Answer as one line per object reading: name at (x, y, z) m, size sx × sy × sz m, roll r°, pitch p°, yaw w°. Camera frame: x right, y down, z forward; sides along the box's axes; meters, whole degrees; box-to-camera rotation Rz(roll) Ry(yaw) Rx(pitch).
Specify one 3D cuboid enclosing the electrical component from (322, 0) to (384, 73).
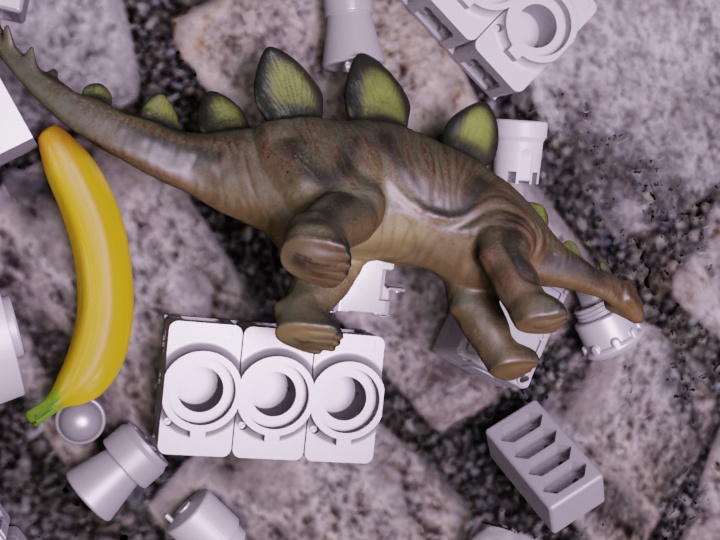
electrical component at (-0.007, -0.177, 0.763) m, size 0.044 × 0.044 × 0.065 m, roll -5°, pitch 89°, yaw -14°

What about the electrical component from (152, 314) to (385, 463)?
electrical component at (-0.064, 0.083, 0.753) m, size 0.150 × 0.062 × 0.089 m, roll 5°, pitch 92°, yaw -15°

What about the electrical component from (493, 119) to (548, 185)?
electrical component at (0.118, -0.088, 0.802) m, size 0.040 × 0.040 × 0.046 m, roll 1°, pitch 99°, yaw -15°

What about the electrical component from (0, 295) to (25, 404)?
electrical component at (-0.251, 0.044, 0.686) m, size 0.064 × 0.099 × 0.099 m, roll -15°, pitch 97°, yaw -20°

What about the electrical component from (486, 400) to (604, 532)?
electrical component at (0.140, 0.156, 0.810) m, size 0.047 × 0.083 × 0.075 m, roll -30°, pitch 138°, yaw -12°

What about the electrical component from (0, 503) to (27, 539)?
electrical component at (-0.281, 0.178, 0.702) m, size 0.089 × 0.062 × 0.150 m, roll -34°, pitch 101°, yaw -10°

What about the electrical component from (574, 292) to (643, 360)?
electrical component at (0.184, 0.035, 0.825) m, size 0.048 × 0.048 × 0.062 m, roll -28°, pitch 93°, yaw -12°

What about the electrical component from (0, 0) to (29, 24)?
electrical component at (-0.244, -0.207, 0.695) m, size 0.066 × 0.047 × 0.076 m, roll 11°, pitch 91°, yaw -15°

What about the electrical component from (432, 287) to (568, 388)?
electrical component at (0.104, 0.033, 0.798) m, size 0.062 × 0.061 × 0.096 m, roll 28°, pitch 78°, yaw -15°

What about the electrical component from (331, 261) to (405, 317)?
electrical component at (0.000, 0.000, 0.775) m, size 0.081 × 0.042 × 0.063 m, roll 6°, pitch 93°, yaw -14°

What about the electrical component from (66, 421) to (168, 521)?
electrical component at (-0.166, 0.137, 0.739) m, size 0.055 × 0.045 × 0.045 m, roll -41°, pitch 102°, yaw -9°

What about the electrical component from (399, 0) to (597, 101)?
electrical component at (0.086, -0.209, 0.774) m, size 0.150 × 0.062 × 0.089 m, roll 45°, pitch 82°, yaw -13°

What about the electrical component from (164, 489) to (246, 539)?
electrical component at (-0.100, 0.190, 0.761) m, size 0.040 × 0.040 × 0.078 m, roll -45°, pitch 103°, yaw -8°
